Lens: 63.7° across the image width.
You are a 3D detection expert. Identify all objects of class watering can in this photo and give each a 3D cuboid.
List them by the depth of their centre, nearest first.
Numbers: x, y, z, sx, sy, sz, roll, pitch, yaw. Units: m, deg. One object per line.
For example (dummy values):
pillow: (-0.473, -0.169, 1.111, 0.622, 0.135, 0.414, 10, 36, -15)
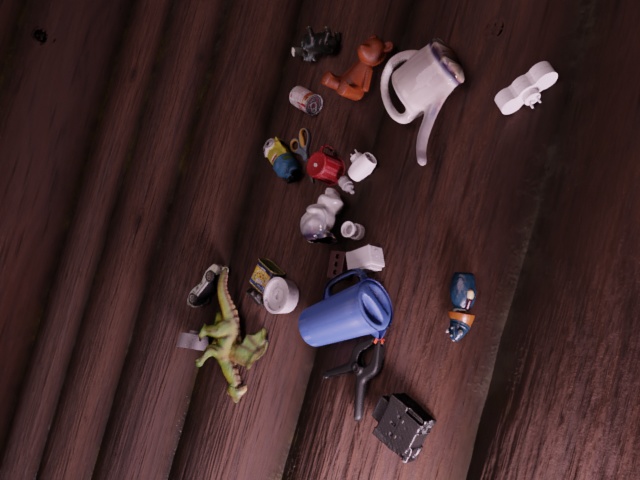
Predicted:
watering can: (0.272, -0.372, 1.317, 0.221, 0.103, 0.355, -36, 55, 29)

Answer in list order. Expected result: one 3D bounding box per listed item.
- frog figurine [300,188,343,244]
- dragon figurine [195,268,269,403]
frog figurine: (0.004, -0.074, 1.461, 0.122, 0.136, 0.161, -7, 74, 25)
dragon figurine: (-0.262, 0.305, 1.644, 0.243, 0.121, 0.412, 6, 84, 26)
